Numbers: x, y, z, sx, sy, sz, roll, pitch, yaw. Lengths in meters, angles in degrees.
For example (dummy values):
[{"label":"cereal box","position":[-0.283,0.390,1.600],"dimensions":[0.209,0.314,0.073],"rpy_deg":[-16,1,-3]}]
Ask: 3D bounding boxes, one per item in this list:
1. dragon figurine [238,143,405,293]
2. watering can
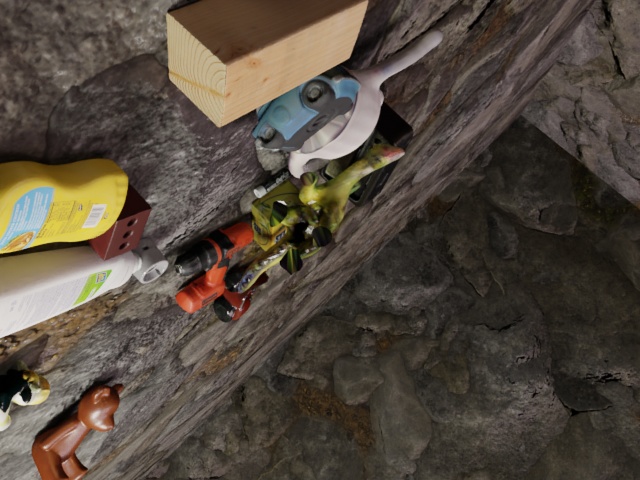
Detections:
[{"label":"dragon figurine","position":[0.003,-0.050,0.993],"dimensions":[0.403,0.122,0.246],"rpy_deg":[-41,176,38]},{"label":"watering can","position":[0.055,-0.233,0.844],"dimensions":[0.344,0.105,0.225],"rpy_deg":[-47,167,18]}]
